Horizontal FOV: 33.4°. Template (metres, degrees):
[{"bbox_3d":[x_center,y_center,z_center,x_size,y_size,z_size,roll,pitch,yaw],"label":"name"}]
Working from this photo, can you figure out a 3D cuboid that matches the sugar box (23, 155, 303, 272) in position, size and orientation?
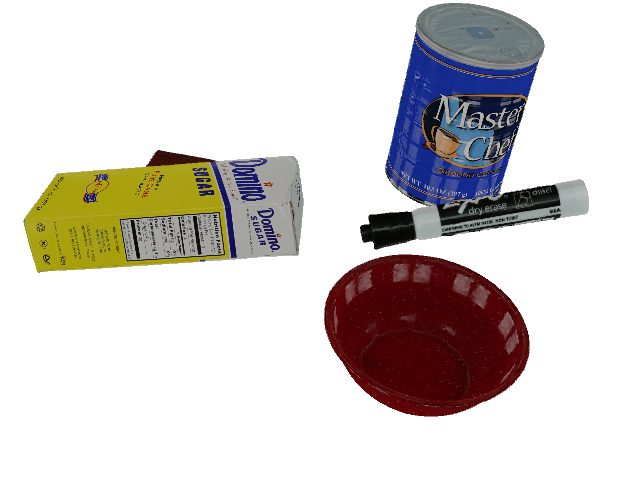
[{"bbox_3d":[-0.101,-0.020,0.727,0.176,0.048,0.093,-7,24,4],"label":"sugar box"}]

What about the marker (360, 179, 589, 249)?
[{"bbox_3d":[0.081,-0.013,0.569,0.121,0.020,0.020,-10,0,1],"label":"marker"}]

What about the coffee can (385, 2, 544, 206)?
[{"bbox_3d":[0.116,-0.110,0.882,0.102,0.140,0.103,7,37,-5],"label":"coffee can"}]

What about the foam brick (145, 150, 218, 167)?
[{"bbox_3d":[-0.142,-0.055,1.109,0.078,0.051,0.053,11,31,5],"label":"foam brick"}]

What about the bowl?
[{"bbox_3d":[0.079,0.085,0.842,0.162,0.055,0.162,5,41,-5],"label":"bowl"}]
